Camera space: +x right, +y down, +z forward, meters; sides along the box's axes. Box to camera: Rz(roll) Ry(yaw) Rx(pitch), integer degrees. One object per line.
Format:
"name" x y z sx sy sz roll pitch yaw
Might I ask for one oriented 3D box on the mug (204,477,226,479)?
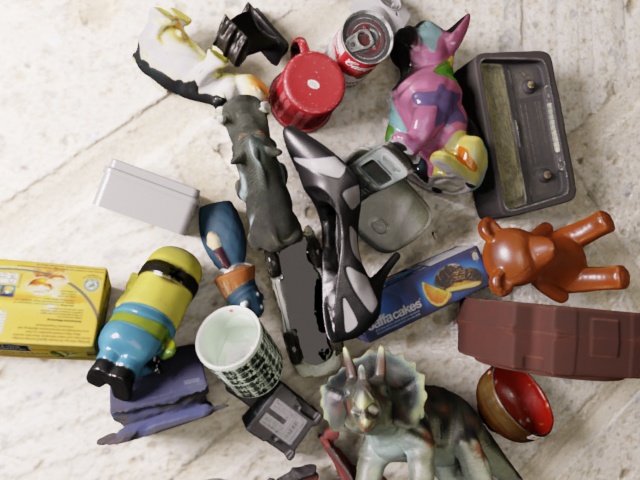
"mug" -0.120 0.355 0.641 0.081 0.107 0.109 -30 93 -12

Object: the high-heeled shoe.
"high-heeled shoe" -0.001 -0.002 0.638 0.145 0.086 0.248 -45 104 -19

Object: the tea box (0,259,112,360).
"tea box" -0.331 0.078 0.603 0.170 0.068 0.098 8 63 -14

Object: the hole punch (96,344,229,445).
"hole punch" -0.186 0.177 0.632 0.142 0.116 0.092 -10 82 -15

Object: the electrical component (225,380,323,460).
"electrical component" -0.064 0.215 0.692 0.119 0.048 0.075 44 78 -11

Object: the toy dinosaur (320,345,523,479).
"toy dinosaur" 0.147 0.253 0.702 0.404 0.131 0.192 24 60 -36

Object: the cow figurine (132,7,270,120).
"cow figurine" -0.150 -0.203 0.671 0.167 0.068 0.098 37 116 -9

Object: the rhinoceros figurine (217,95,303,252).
"rhinoceros figurine" -0.074 -0.077 0.641 0.073 0.112 0.190 -15 84 0

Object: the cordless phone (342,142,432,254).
"cordless phone" 0.091 -0.059 0.671 0.146 0.184 0.089 45 74 -9

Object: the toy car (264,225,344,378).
"toy car" -0.022 0.079 0.704 0.073 0.056 0.201 -13 90 -8

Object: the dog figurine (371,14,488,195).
"dog figurine" 0.167 -0.192 0.738 0.191 0.108 0.219 25 79 -12

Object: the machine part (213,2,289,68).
"machine part" -0.084 -0.255 0.673 0.039 0.139 0.084 -28 102 29

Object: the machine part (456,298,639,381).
"machine part" 0.300 0.127 0.707 0.201 0.201 0.087 6 87 -14

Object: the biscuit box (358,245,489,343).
"biscuit box" 0.131 0.072 0.740 0.203 0.059 0.062 -23 93 -14

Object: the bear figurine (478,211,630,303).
"bear figurine" 0.313 0.018 0.731 0.195 0.132 0.120 12 65 -42

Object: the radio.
"radio" 0.282 -0.151 0.779 0.131 0.073 0.229 -10 91 -14

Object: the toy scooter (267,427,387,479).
"toy scooter" -0.003 0.317 0.689 0.184 0.075 0.135 -17 92 -17

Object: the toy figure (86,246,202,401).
"toy figure" -0.192 0.087 0.613 0.082 0.089 0.180 43 41 -21

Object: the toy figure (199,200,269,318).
"toy figure" -0.110 0.027 0.680 0.064 0.058 0.154 -16 88 -38
